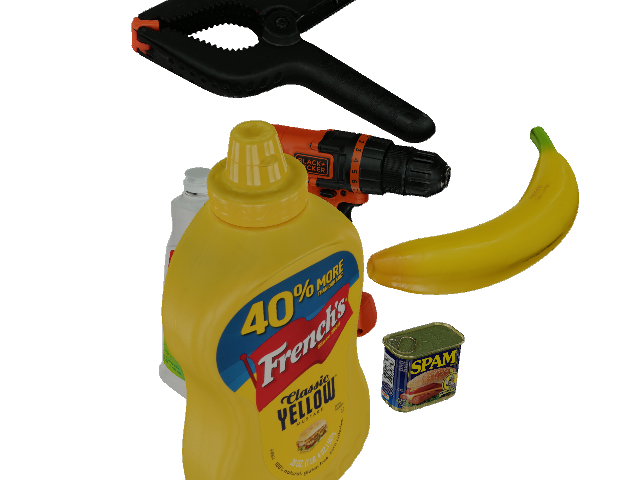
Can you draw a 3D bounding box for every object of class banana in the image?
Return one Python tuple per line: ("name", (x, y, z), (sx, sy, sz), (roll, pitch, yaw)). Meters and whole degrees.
("banana", (0.112, -0.008, 0.675), (0.070, 0.037, 0.197), (34, 47, 24))

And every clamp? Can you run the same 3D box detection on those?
("clamp", (-0.022, -0.132, 0.734), (0.209, 0.164, 0.036), (-7, -27, -12))

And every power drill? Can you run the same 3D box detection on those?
("power drill", (0.021, -0.009, 0.977), (0.185, 0.188, 0.057), (12, 23, 19))

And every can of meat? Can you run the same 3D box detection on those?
("can of meat", (0.125, 0.158, 1.330), (0.101, 0.084, 0.058), (-12, 29, -28))

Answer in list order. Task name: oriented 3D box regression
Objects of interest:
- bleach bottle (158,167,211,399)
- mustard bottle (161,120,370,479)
("bleach bottle", (-0.125, 0.044, 1.096), (0.067, 0.251, 0.103), (-21, 33, -37))
("mustard bottle", (-0.023, 0.034, 0.471), (0.096, 0.192, 0.058), (-27, 42, -30))
